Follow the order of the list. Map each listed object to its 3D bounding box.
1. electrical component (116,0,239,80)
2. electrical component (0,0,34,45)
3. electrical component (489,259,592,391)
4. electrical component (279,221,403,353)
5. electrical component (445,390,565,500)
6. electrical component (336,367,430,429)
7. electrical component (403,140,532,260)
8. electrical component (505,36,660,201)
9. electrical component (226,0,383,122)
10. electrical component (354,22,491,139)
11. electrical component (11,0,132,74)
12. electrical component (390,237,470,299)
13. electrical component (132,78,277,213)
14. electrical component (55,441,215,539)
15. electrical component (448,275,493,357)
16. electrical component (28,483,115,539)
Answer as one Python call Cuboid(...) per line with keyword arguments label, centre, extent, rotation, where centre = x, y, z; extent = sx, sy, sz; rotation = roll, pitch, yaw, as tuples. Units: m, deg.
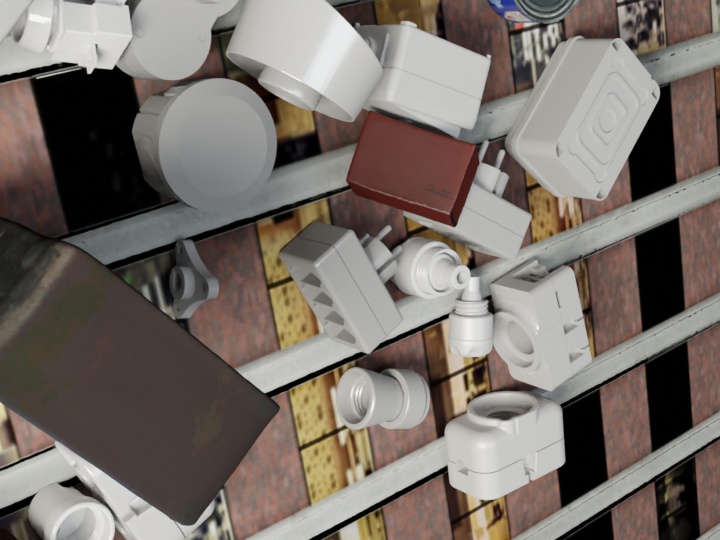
Cuboid(label="electrical component", centre=(-0.090, -0.174, 0.629), extent=(0.052, 0.074, 0.138), rotation=(33, 79, -36))
Cuboid(label="electrical component", centre=(-0.218, -0.122, 0.523), extent=(0.056, 0.109, 0.108), rotation=(42, 74, -38))
Cuboid(label="electrical component", centre=(0.143, 0.046, 0.865), extent=(0.056, 0.050, 0.089), rotation=(-29, 116, -29))
Cuboid(label="electrical component", centre=(0.000, 0.000, 0.750), extent=(0.076, 0.047, 0.083), rotation=(-43, 122, -22))
Cuboid(label="electrical component", centre=(0.116, 0.135, 0.862), extent=(0.095, 0.054, 0.059), rotation=(-18, 110, -33))
Cuboid(label="electrical component", centre=(0.017, 0.094, 0.784), extent=(0.055, 0.045, 0.045), rotation=(6, 96, -38))
Cuboid(label="electrical component", centre=(0.087, -0.059, 0.803), extent=(0.083, 0.047, 0.075), rotation=(24, 86, -37))
Cuboid(label="electrical component", centre=(0.175, -0.120, 0.850), extent=(0.078, 0.057, 0.113), rotation=(38, 76, -36))
Cuboid(label="electrical component", centre=(-0.033, -0.136, 0.668), extent=(0.099, 0.099, 0.064), rotation=(28, 89, -37))
Cuboid(label="electrical component", centre=(0.031, -0.130, 0.737), extent=(0.096, 0.062, 0.061), rotation=(12, 92, -38))
Cuboid(label="electrical component", centre=(-0.162, -0.142, 0.597), extent=(0.055, 0.048, 0.066), rotation=(0, 69, -32))
Cuboid(label="electrical component", centre=(0.053, 0.000, 0.781), extent=(0.043, 0.062, 0.043), rotation=(-8, 104, -35))
Cuboid(label="electrical component", centre=(-0.096, -0.077, 0.660), extent=(0.080, 0.051, 0.080), rotation=(-9, 105, -35))
Cuboid(label="electrical component", centre=(-0.136, 0.126, 0.670), extent=(0.059, 0.054, 0.095), rotation=(-40, 121, -24))
Cuboid(label="electrical component", centre=(0.086, 0.035, 0.830), extent=(0.035, 0.035, 0.061), rotation=(-6, 100, -36))
Cuboid(label="electrical component", centre=(-0.176, 0.152, 0.650), extent=(0.040, 0.046, 0.040), rotation=(-8, 104, -36))
